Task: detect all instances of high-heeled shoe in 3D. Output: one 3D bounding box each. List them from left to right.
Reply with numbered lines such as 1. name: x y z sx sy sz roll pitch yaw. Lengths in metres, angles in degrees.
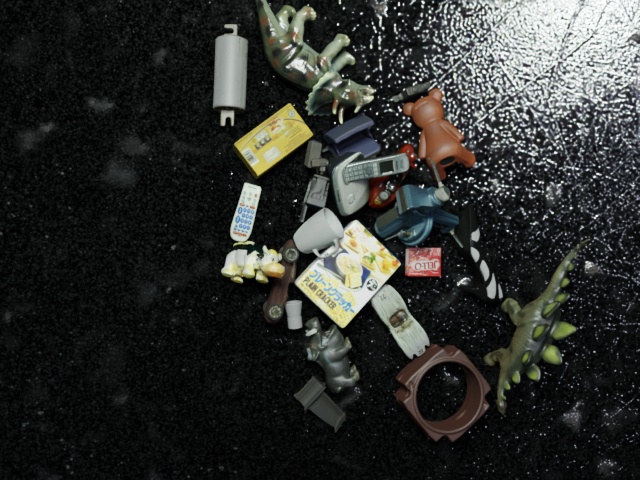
1. high-heeled shoe: 0.422 0.038 1.374 0.145 0.086 0.248 7 89 -17

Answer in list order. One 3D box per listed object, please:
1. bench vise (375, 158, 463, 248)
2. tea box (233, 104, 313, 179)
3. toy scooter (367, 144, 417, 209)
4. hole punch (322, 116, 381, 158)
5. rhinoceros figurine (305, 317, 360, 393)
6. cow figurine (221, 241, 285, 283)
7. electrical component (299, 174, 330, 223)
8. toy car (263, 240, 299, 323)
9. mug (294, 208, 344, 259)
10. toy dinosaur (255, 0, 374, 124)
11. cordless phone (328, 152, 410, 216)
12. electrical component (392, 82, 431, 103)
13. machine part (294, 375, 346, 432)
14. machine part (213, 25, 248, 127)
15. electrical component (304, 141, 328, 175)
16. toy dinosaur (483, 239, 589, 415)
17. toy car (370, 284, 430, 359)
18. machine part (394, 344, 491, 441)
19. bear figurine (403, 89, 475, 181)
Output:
1. bench vise: 0.259 -0.061 1.301 0.240 0.223 0.129 14 46 -36
2. tea box: -0.113 -0.235 1.284 0.170 0.068 0.098 -37 96 -10
3. toy scooter: 0.183 -0.158 1.303 0.075 0.135 0.184 33 85 -10
4. hole punch: 0.072 -0.249 1.286 0.142 0.116 0.092 -30 136 -4
5. rhinoceros figurine: 0.025 0.274 1.300 0.112 0.073 0.190 -22 95 1
6. cow figurine: -0.144 0.047 1.233 0.068 0.168 0.098 38 57 -48
7. electrical component: -0.014 -0.094 1.296 0.048 0.075 0.119 15 82 -9
8. toy car: -0.088 0.098 1.271 0.053 0.089 0.202 17 84 -9
9. mug: -0.003 -0.004 1.268 0.107 0.080 0.109 -32 70 23
10. toy dinosaur: -0.049 -0.435 1.283 0.405 0.131 0.192 34 83 -2
11. cordless phone: 0.116 -0.138 1.239 0.184 0.089 0.146 -8 129 8
12. electrical component: 0.229 -0.370 1.352 0.094 0.063 0.021 -21 93 -9
13. machine part: 0.008 0.400 1.307 0.084 0.039 0.139 -44 95 -14
14. machine part: -0.210 -0.387 1.266 0.079 0.079 0.243 3 87 -10
15. electrical component: -0.010 -0.197 1.291 0.045 0.102 0.078 10 96 -14
16. toy dinosaur: 0.536 0.212 1.328 0.105 0.198 0.471 22 87 -13
17. toy car: 0.198 0.203 1.336 0.073 0.056 0.201 -35 94 -9
18. machine part: 0.305 0.378 1.338 0.201 0.087 0.201 -40 95 -10
19. bear figurine: 0.293 -0.266 1.351 0.120 0.131 0.196 -28 60 23
